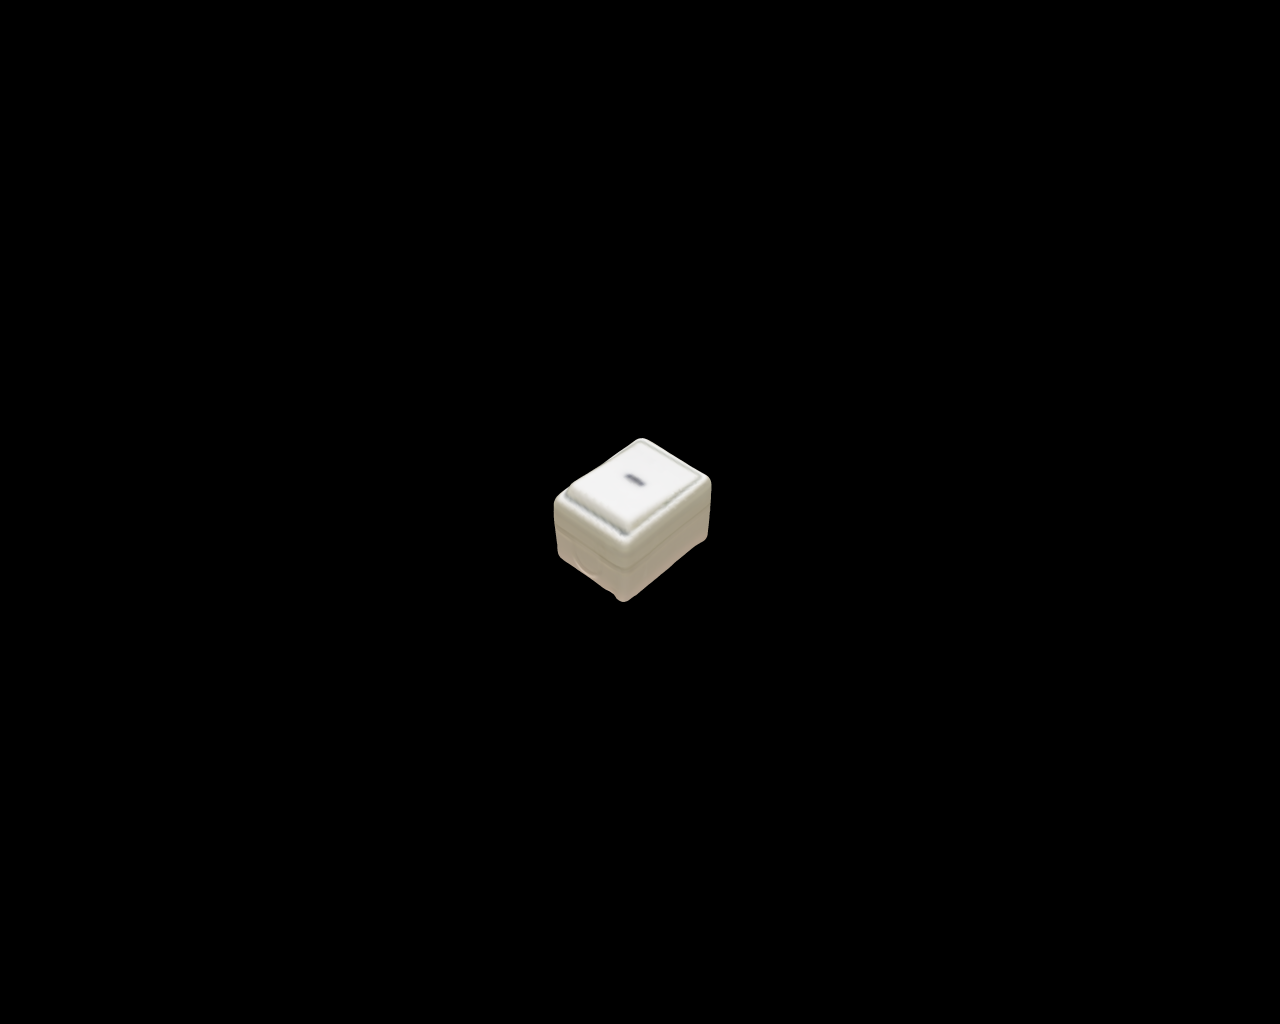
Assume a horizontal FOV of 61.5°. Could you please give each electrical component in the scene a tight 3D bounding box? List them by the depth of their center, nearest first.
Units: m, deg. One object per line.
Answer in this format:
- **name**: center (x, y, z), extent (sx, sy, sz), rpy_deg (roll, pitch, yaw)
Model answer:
- **electrical component**: center (0.001, -0.003, 0.650), extent (0.062, 0.061, 0.096), rpy_deg (33, 54, 29)
